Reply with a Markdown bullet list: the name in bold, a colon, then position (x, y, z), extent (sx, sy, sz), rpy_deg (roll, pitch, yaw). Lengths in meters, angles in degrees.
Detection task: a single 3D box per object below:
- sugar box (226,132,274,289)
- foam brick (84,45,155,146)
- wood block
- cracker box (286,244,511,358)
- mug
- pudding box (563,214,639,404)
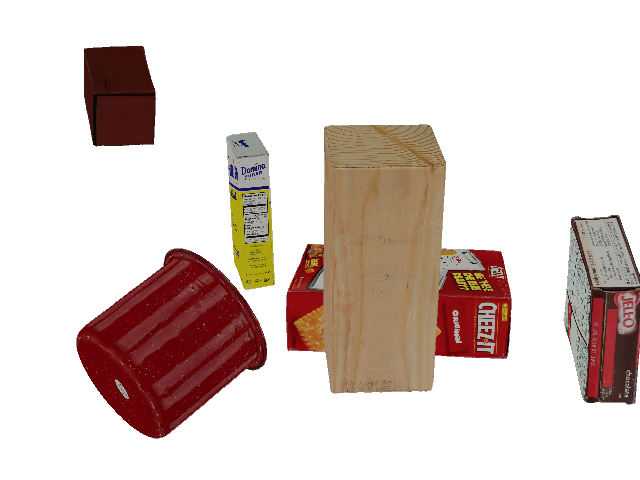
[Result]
- **sugar box**: position (-0.088, -0.037, 1.331), extent (0.048, 0.176, 0.093), rpy_deg (-9, 24, -11)
- **foam brick**: position (-0.170, -0.123, 0.901), extent (0.053, 0.051, 0.078), rpy_deg (-4, 40, -15)
- **wood block**: position (0.050, 0.016, 0.886), extent (0.090, 0.206, 0.091), rpy_deg (-1, 27, -3)
- **cracker box**: position (0.081, 0.060, 1.088), extent (0.214, 0.072, 0.164), rpy_deg (2, 16, 6)
- **mug**: position (-0.099, 0.068, 0.660), extent (0.081, 0.093, 0.117), rpy_deg (-39, 7, -29)
- **pudding box**: position (0.195, 0.045, 0.738), extent (0.039, 0.090, 0.113), rpy_deg (-1, 27, 4)
